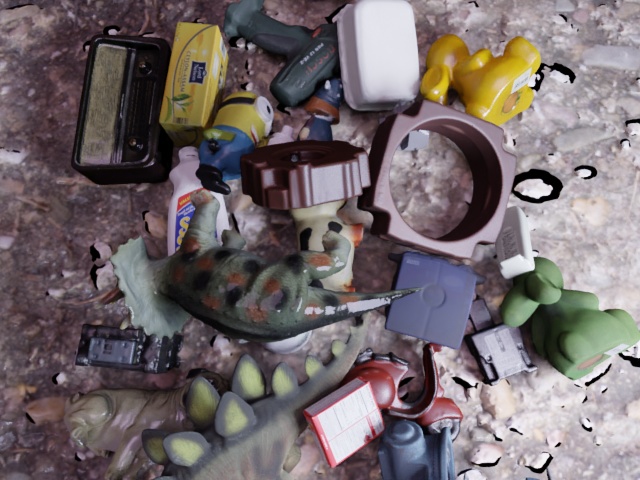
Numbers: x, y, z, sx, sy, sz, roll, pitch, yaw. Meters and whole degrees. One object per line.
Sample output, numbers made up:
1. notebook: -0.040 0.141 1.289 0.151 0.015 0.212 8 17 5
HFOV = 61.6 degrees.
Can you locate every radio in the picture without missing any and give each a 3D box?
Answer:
1. radio: -0.300 -0.204 0.849 0.131 0.073 0.229 2 78 3

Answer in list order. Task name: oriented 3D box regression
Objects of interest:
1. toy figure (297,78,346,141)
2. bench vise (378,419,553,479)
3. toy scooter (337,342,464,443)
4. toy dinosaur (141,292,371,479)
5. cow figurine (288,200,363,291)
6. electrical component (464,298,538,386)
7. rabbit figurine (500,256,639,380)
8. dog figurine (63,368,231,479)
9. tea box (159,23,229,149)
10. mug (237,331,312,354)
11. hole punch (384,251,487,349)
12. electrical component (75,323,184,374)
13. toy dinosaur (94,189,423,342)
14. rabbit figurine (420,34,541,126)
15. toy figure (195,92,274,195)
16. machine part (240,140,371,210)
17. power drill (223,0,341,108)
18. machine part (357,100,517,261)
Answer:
1. toy figure: -0.001 -0.181 0.841 0.058 0.064 0.154 13 79 12
2. bench vise: 0.171 0.327 0.665 0.241 0.129 0.223 -6 98 17
3. toy scooter: 0.114 0.197 0.748 0.184 0.075 0.135 13 79 1
4. toy dinosaur: -0.091 0.256 0.676 0.471 0.105 0.198 -38 115 -16
5. cow figurine: -0.002 -0.002 0.795 0.127 0.085 0.195 7 78 -3
6. electrical component: 0.250 0.141 0.771 0.075 0.047 0.119 -16 79 -2
7. rabbit figurine: 0.317 0.097 0.742 0.159 0.121 0.170 8 44 -38
8. dog figurine: -0.237 0.228 0.751 0.172 0.121 0.190 45 68 7
9. tea box: -0.194 -0.238 0.843 0.068 0.098 0.169 6 76 3
10. mug: -0.066 0.119 0.754 0.110 0.107 0.081 -10 76 -4
11. hole punch: 0.152 0.082 0.746 0.142 0.092 0.115 15 102 8
12. electrical component: -0.262 0.150 0.739 0.115 0.134 0.058 3 78 4
13. toy dinosaur: -0.091 0.061 0.658 0.405 0.131 0.192 14 55 15
14. rabbit figurine: 0.227 -0.249 0.839 0.162 0.121 0.173 -39 63 -1
15. toy figure: -0.132 -0.153 0.808 0.089 0.082 0.180 26 59 0
16. machine part: -0.022 -0.094 0.722 0.179 0.179 0.056 -4 111 1
17. power drill: -0.036 -0.343 0.877 0.207 0.086 0.232 36 83 1
18. machine part: 0.166 -0.082 0.774 0.201 0.087 0.201 16 88 -13
